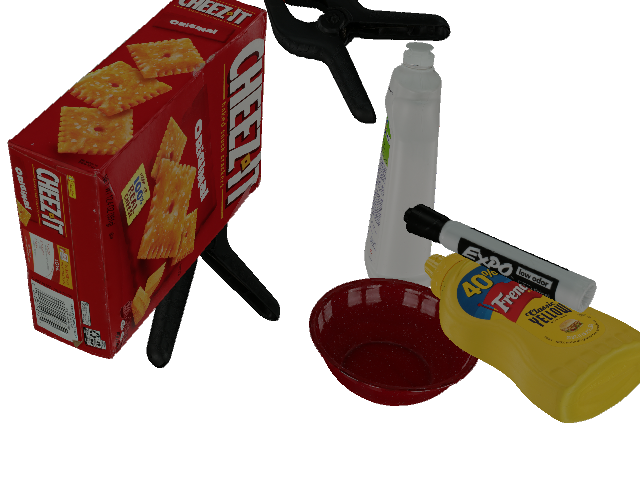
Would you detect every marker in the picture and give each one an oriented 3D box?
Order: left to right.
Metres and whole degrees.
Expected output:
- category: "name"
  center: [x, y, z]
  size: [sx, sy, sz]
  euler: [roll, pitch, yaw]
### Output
- category: "marker"
  center: [0.098, 0.007, 0.605]
  size: [0.121, 0.020, 0.020]
  euler: [27, 15, 32]

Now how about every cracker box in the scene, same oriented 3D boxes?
- category: "cracker box"
  center: [-0.113, -0.049, 0.725]
  size: [0.072, 0.164, 0.213]
  euler: [21, 45, 16]

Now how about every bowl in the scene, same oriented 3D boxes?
- category: "bowl"
  center: [0.067, 0.105, 1.008]
  size: [0.162, 0.055, 0.162]
  euler: [5, 36, -4]

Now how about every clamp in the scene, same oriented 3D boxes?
- category: "clamp"
  center: [-0.112, 0.004, 1.019]
  size: [0.036, 0.210, 0.164]
  euler: [-8, 1, 42]
- category: "clamp"
  center: [0.025, -0.187, 0.933]
  size: [0.120, 0.171, 0.039]
  euler: [-39, -21, -19]

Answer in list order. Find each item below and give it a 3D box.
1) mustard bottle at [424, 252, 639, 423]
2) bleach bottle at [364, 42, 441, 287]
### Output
- category: "mustard bottle"
  center: [0.148, 0.060, 0.815]
  size: [0.096, 0.058, 0.192]
  euler: [-24, 39, -28]
- category: "bleach bottle"
  center: [0.091, -0.078, 1.109]
  size: [0.068, 0.251, 0.102]
  euler: [1, 27, -8]
